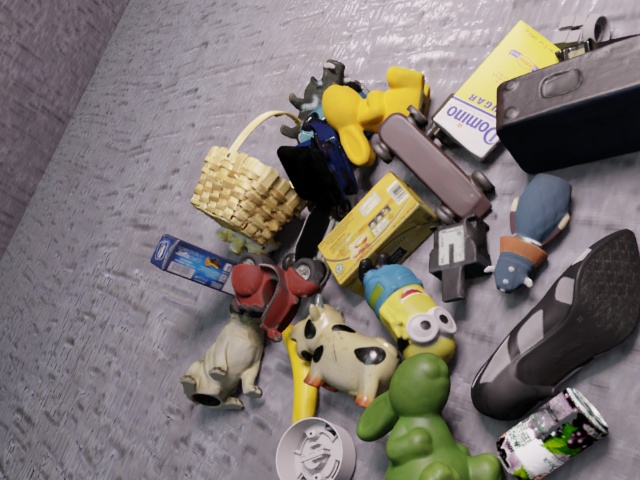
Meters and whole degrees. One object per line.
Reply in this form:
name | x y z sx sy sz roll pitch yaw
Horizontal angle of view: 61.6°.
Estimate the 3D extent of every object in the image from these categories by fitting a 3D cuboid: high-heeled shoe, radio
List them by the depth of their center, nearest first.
high-heeled shoe | 0.264 0.097 0.612 0.249 0.086 0.145 -50 1 -19
radio | 0.328 -0.155 0.622 0.230 0.131 0.073 -13 61 40

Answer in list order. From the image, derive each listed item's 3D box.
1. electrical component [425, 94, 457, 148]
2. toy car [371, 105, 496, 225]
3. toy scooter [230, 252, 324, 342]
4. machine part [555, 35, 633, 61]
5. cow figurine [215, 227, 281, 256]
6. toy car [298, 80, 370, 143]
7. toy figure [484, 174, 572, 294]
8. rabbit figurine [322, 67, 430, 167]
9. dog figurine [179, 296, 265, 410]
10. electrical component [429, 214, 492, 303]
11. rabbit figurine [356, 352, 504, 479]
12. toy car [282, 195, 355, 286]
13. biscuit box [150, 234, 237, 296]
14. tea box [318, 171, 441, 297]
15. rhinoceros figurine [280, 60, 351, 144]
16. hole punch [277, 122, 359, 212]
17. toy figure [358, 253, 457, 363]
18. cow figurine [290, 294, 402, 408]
electrical component | 0.210 -0.188 0.828 0.102 0.045 0.078 -52 13 5
toy car | 0.163 -0.105 0.777 0.202 0.053 0.089 47 106 14
toy scooter | -0.082 0.091 0.859 0.184 0.075 0.135 3 68 39
machine part | 0.374 -0.225 0.674 0.139 0.039 0.084 -11 85 35
cow figurine | -0.127 -0.004 1.039 0.098 0.068 0.168 -52 43 -6
toy car | 0.030 -0.208 0.976 0.161 0.109 0.103 -51 16 -5
toy figure | 0.259 -0.004 0.661 0.064 0.057 0.154 25 91 55
rabbit figurine | 0.085 -0.201 0.884 0.173 0.122 0.162 12 103 13
dog figurine | -0.159 0.187 0.949 0.172 0.121 0.191 -23 38 30
electrical component | 0.187 0.030 0.717 0.075 0.047 0.119 -21 54 36
rabbit figurine | 0.123 0.218 0.624 0.159 0.121 0.170 -28 62 59
toy car | -0.002 -0.003 0.921 0.074 0.056 0.201 14 79 41
biscuit box | -0.200 0.053 0.971 0.063 0.202 0.059 20 84 50
tea box | 0.088 -0.008 0.823 0.169 0.068 0.098 -46 42 17
rhinoceros figurine | -0.005 -0.267 1.062 0.112 0.073 0.190 8 73 48
hole punch | 0.011 -0.125 0.868 0.116 0.142 0.092 15 47 46
toy figure | 0.116 0.094 0.723 0.082 0.089 0.180 -32 43 -6
cow figurine | 0.031 0.156 0.772 0.195 0.085 0.127 11 74 45
